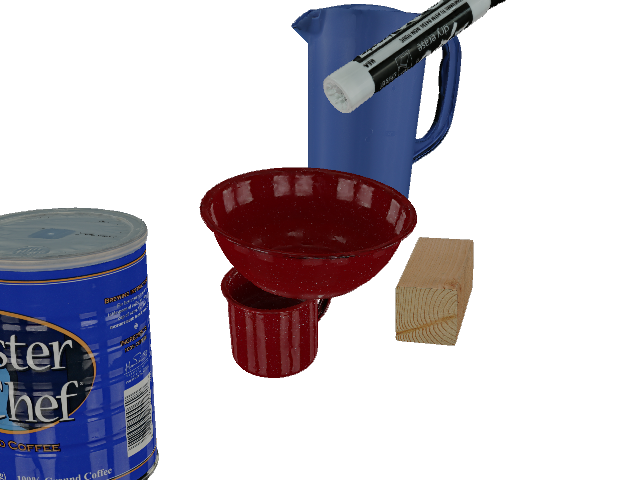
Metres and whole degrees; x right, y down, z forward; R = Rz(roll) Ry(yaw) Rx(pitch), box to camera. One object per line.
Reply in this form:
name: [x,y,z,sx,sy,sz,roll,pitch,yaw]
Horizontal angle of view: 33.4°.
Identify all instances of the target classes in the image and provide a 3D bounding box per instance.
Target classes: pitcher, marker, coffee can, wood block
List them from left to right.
coffee can: [-0.144,0.062,0.592,0.103,0.140,0.103,-1,16,0]
pitcher: [0.056,-0.131,1.157,0.149,0.243,0.144,9,12,28]
marker: [0.051,-0.098,0.494,0.121,0.020,0.020,-37,16,-22]
wood block: [0.177,0.073,1.624,0.091,0.090,0.206,4,22,13]

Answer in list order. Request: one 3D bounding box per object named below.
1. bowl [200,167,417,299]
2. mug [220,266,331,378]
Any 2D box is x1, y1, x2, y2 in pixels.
bowl: [-0.010,-0.001,0.802,0.162,0.055,0.162,2,25,-1]
mug: [-0.035,0.068,0.995,0.117,0.081,0.093,-28,41,-37]
